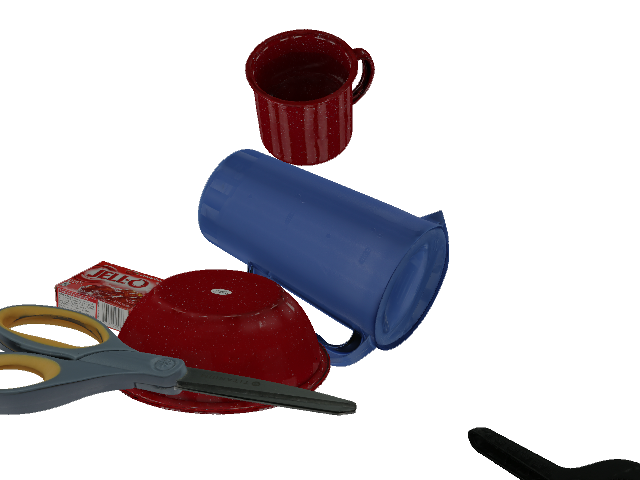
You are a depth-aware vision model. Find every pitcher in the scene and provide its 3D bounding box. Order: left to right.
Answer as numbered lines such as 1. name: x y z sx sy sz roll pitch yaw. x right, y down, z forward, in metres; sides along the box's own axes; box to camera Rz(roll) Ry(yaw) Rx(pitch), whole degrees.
1. pitcher: -0.008 0.008 1.064 0.243 0.145 0.149 27 28 27

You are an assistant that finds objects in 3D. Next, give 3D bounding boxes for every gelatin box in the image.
1. gelatin box: -0.198 0.053 1.025 0.089 0.030 0.073 16 25 24

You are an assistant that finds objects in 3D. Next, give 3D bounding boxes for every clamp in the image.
1. clamp: 0.203 0.223 0.865 0.210 0.036 0.164 2 37 24

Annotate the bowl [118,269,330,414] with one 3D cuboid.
1. bowl: -0.071 0.061 0.750 0.162 0.055 0.162 3 18 -1

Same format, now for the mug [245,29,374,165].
1. mug: -0.004 -0.124 0.910 0.117 0.081 0.093 -31 56 -20

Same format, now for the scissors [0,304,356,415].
1. scissors: -0.093 0.072 0.516 0.202 0.016 0.096 16 29 27
